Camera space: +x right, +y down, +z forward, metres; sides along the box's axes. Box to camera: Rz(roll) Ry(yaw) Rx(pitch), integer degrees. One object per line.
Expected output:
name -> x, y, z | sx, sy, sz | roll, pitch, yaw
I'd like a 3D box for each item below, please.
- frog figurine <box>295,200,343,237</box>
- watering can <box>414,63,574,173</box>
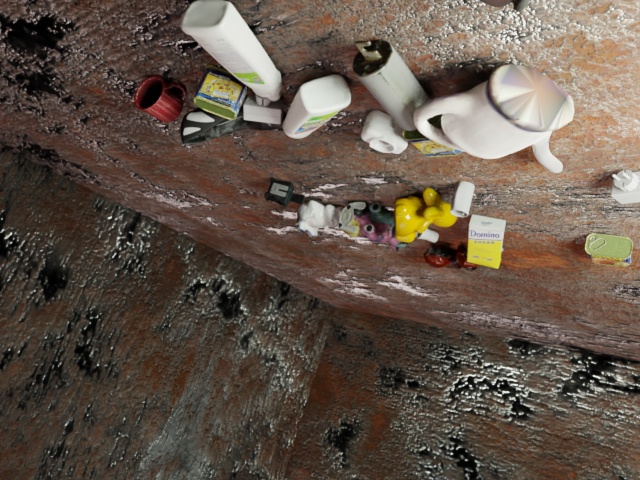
frog figurine -> 0.005, -0.087, 1.732 | 0.158, 0.126, 0.135 | -31, -50, 22
watering can -> 0.337, -0.193, 0.881 | 0.347, 0.105, 0.222 | 11, -14, -17
